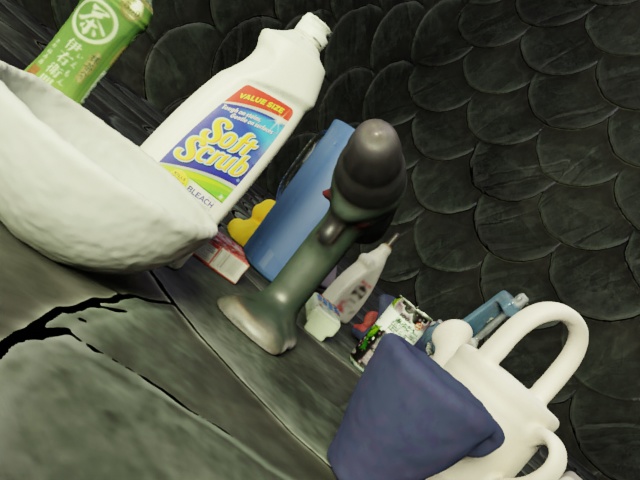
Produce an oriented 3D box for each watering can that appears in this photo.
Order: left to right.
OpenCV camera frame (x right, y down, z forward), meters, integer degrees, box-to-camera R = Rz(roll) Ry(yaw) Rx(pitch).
[{"bbox_3d":[0.143,0.128,0.484,0.172,0.194,0.101,42,3,41],"label":"watering can"}]

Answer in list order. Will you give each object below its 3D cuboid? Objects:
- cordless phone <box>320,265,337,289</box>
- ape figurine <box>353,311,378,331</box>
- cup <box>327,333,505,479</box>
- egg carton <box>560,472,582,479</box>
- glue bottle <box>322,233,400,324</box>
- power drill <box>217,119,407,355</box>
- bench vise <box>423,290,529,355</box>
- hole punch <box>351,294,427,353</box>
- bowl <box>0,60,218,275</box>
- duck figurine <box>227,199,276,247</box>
[{"bbox_3d":[0.011,-0.010,1.046,0.093,0.185,0.148,42,3,40],"label":"cordless phone"},{"bbox_3d":[0.114,0.140,0.976,0.076,0.092,0.078,40,3,1],"label":"ape figurine"},{"bbox_3d":[0.060,0.131,0.379,0.118,0.095,0.091,39,3,-21],"label":"cup"},{"bbox_3d":[0.321,0.343,0.701,0.107,0.069,0.151,41,3,29],"label":"egg carton"},{"bbox_3d":[0.072,0.055,0.928,0.037,0.173,0.078,41,3,36],"label":"glue bottle"},{"bbox_3d":[0.005,0.002,0.529,0.075,0.208,0.230,40,3,9],"label":"power drill"},{"bbox_3d":[0.222,0.150,0.915,0.122,0.219,0.206,38,3,-30],"label":"bench vise"},{"bbox_3d":[0.122,0.153,0.889,0.109,0.091,0.100,38,3,-37],"label":"hole punch"},{"bbox_3d":[-0.151,-0.030,0.361,0.167,0.074,0.167,39,3,-2],"label":"bowl"},{"bbox_3d":[-0.096,-0.027,0.921,0.078,0.086,0.104,39,3,-9],"label":"duck figurine"}]
